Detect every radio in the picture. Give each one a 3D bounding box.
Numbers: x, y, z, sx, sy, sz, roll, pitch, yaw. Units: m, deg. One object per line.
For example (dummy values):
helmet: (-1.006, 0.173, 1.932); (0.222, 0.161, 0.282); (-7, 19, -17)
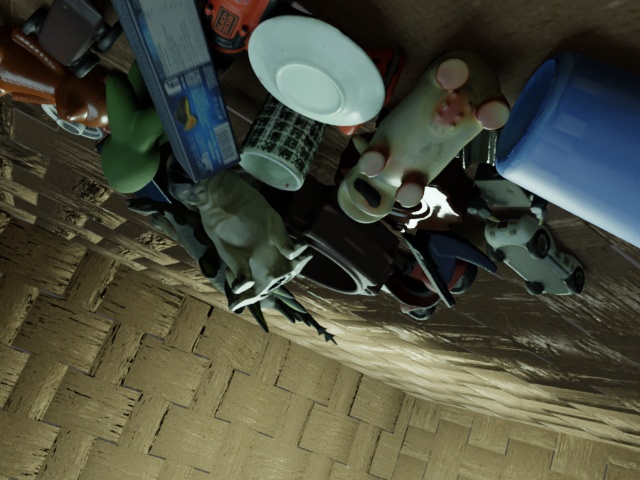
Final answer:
radio: (-0.263, -0.095, 0.908); (0.131, 0.073, 0.229); (12, 142, 46)

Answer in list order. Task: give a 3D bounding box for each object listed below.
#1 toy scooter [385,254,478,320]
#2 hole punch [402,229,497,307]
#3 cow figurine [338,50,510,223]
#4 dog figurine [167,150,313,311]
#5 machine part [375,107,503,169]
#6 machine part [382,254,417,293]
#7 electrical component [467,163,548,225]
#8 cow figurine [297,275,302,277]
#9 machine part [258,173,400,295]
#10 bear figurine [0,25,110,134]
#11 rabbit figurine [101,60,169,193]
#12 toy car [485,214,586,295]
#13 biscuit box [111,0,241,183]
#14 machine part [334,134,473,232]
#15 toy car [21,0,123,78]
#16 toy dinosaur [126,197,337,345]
toy scooter: (0.168, 0.061, 0.914); (0.135, 0.075, 0.183); (30, 135, -7)
hole punch: (0.186, 0.020, 0.789); (0.115, 0.092, 0.142); (53, -170, -8)
cow figurine: (0.083, -0.090, 0.501); (0.085, 0.127, 0.195); (38, 124, -6)
dog figurine: (-0.110, -0.024, 0.677); (0.190, 0.121, 0.172); (53, 157, 14)
machine part: (0.128, -0.110, 0.573); (0.139, 0.039, 0.084); (14, 167, 18)
machine part: (0.105, 0.046, 0.998); (0.243, 0.079, 0.079); (26, 162, -11)
electrical component: (0.220, -0.053, 0.623); (0.102, 0.045, 0.078); (6, 159, 39)
cow figurine: (-0.074, -0.003, 1.059); (0.167, 0.068, 0.098); (27, 122, -19)
machine part: (-0.002, -0.002, 0.788); (0.201, 0.087, 0.202); (38, 163, -26)
bear figurine: (-0.375, -0.203, 0.737); (0.196, 0.132, 0.120); (30, 135, -8)
rabbit figurine: (-0.202, -0.137, 0.652); (0.121, 0.170, 0.159); (24, 163, -8)
toy car: (0.303, 0.027, 0.750); (0.201, 0.056, 0.074); (33, 153, -35)
biscuit box: (-0.135, -0.154, 0.522); (0.063, 0.059, 0.202); (46, 157, 38)
machine part: (0.106, -0.069, 0.693); (0.179, 0.056, 0.179); (19, 162, 7)
toy car: (-0.283, -0.247, 0.618); (0.089, 0.053, 0.202); (44, 158, -26)
toy dinosaur: (-0.117, 0.056, 0.860); (0.470, 0.105, 0.199); (38, -171, -49)
